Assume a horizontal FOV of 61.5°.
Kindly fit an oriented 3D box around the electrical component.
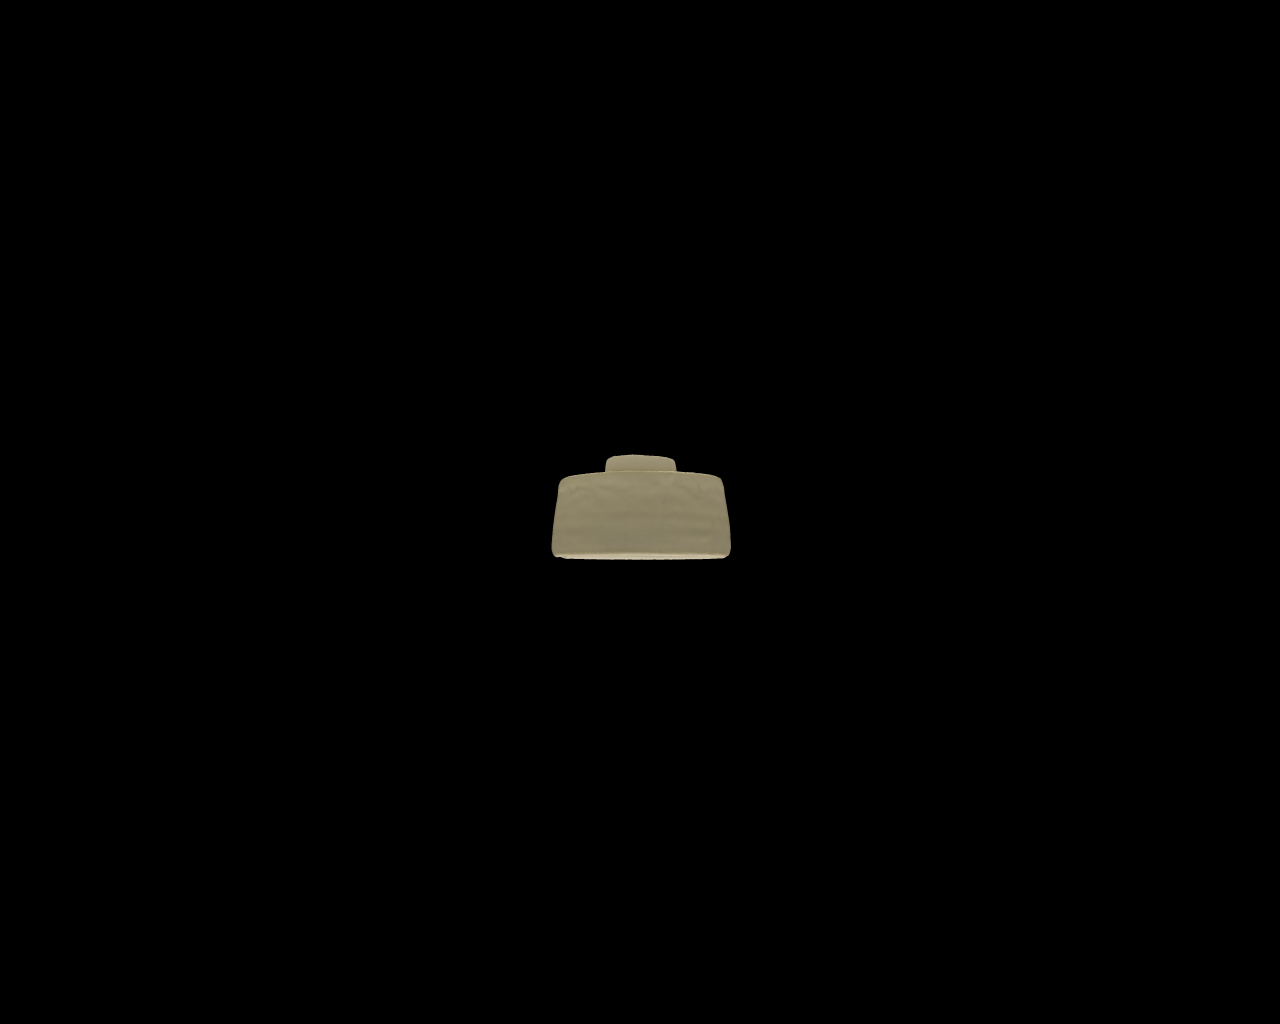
[{"bbox_3d":[0.001,-0.003,0.650,0.108,0.060,0.108,0,-4,0],"label":"electrical component"}]
